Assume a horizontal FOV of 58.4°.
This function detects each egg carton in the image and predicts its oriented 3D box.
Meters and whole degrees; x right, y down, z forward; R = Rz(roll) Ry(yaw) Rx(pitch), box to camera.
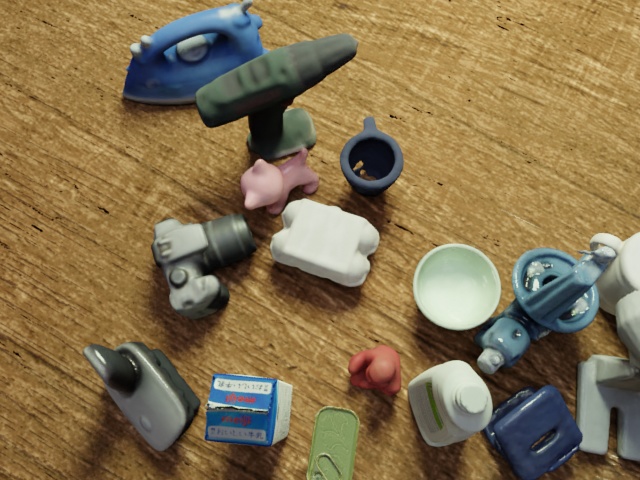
[{"bbox_3d":[0.008,0.003,0.842,0.150,0.069,0.107,18,75,6],"label":"egg carton"}]

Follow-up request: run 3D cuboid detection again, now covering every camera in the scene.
[{"bbox_3d":[-0.160,0.023,0.823,0.137,0.101,0.143,-20,74,-5],"label":"camera"}]

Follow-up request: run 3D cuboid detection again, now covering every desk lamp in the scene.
[{"bbox_3d":[0.413,0.171,0.710,0.118,0.213,0.203,8,74,4],"label":"desk lamp"}]

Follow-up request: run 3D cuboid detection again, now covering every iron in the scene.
[{"bbox_3d":[-0.205,-0.297,0.895,0.258,0.141,0.118,-20,74,-4],"label":"iron"}]

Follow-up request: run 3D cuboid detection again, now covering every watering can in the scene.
[{"bbox_3d":[0.450,0.039,0.757,0.172,0.194,0.101,10,74,4],"label":"watering can"}]

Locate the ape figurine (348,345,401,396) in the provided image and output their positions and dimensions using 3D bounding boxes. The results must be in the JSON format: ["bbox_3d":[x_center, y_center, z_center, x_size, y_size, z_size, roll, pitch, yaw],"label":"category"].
[{"bbox_3d":[0.080,0.178,0.778,0.076,0.092,0.077,-41,77,-10],"label":"ape figurine"}]

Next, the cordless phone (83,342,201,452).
[{"bbox_3d":[-0.235,0.196,0.730,0.147,0.185,0.094,43,79,12],"label":"cordless phone"}]

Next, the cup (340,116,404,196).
[{"bbox_3d":[0.074,-0.116,0.862,0.091,0.095,0.118,-3,74,0],"label":"cup"}]

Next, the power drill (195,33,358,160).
[{"bbox_3d":[-0.057,-0.201,0.830,0.229,0.208,0.075,-19,74,-4],"label":"power drill"}]

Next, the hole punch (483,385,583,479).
[{"bbox_3d":[0.285,0.254,0.752,0.109,0.091,0.101,-34,76,-8],"label":"hole punch"}]

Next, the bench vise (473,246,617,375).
[{"bbox_3d":[0.294,0.092,0.732,0.121,0.220,0.207,25,76,8],"label":"bench vise"}]

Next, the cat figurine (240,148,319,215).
[{"bbox_3d":[-0.065,-0.091,0.845,0.128,0.118,0.067,-36,76,-9],"label":"cat figurine"}]
